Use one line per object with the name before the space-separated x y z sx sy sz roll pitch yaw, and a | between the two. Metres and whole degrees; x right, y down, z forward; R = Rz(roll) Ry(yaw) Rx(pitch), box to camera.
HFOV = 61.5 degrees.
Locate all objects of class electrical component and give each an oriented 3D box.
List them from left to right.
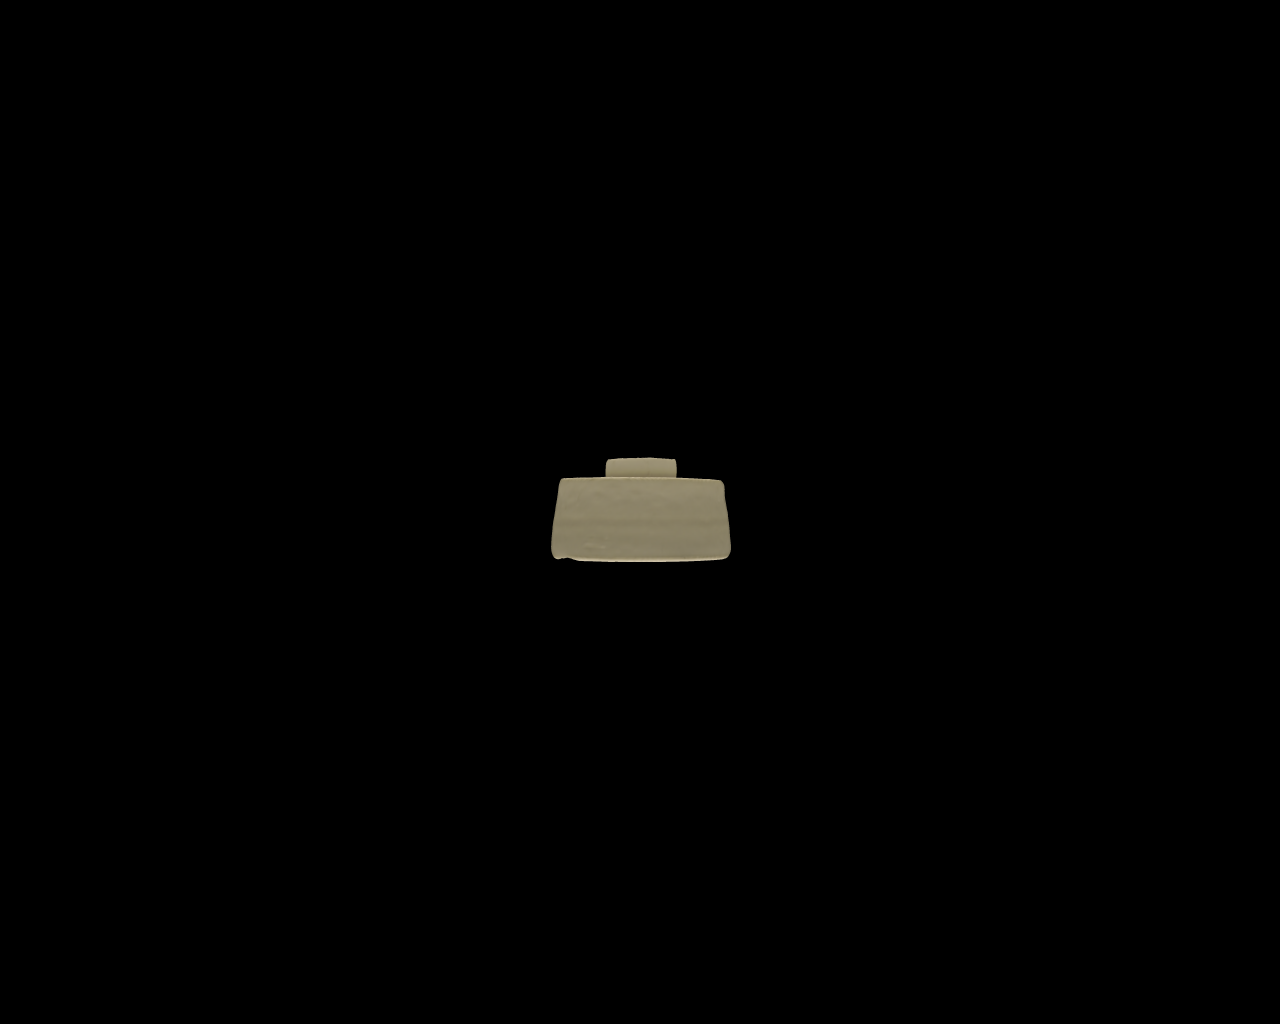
electrical component | 0.001 -0.003 0.650 0.108 0.060 0.108 0 0 0
